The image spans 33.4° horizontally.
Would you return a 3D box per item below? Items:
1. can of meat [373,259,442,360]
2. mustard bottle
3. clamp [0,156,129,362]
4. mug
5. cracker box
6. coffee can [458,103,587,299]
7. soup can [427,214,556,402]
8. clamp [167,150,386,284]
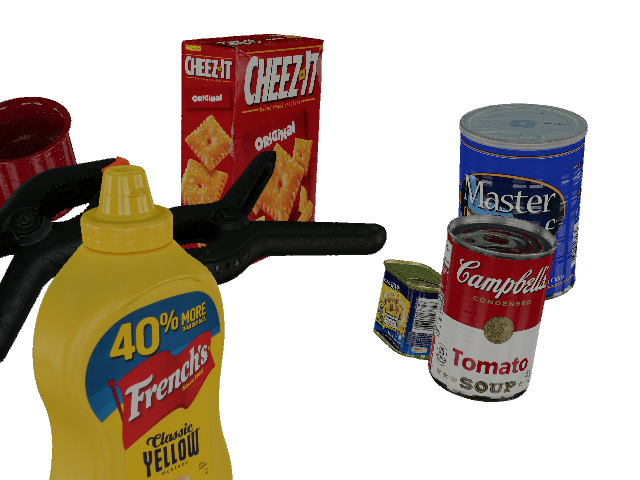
[{"bbox_3d":[0.101,0.076,1.180,0.057,0.084,0.102,6,14,-20],"label":"can of meat"},{"bbox_3d":[-0.086,0.060,0.496,0.058,0.192,0.096,14,22,41],"label":"mustard bottle"},{"bbox_3d":[-0.197,-0.002,0.685,0.120,0.039,0.171,31,54,17],"label":"clamp"},{"bbox_3d":[-0.261,-0.075,0.950,0.093,0.081,0.117,-14,44,-9],"label":"mug"},{"bbox_3d":[-0.065,-0.091,1.054,0.072,0.214,0.163,11,17,27],"label":"cracker box"},{"bbox_3d":[0.167,-0.033,0.895,0.103,0.140,0.103,-2,24,1],"label":"coffee can"},{"bbox_3d":[0.107,0.042,0.679,0.068,0.102,0.068,5,21,-2],"label":"soup can"},{"bbox_3d":[-0.075,-0.013,0.866,0.209,0.036,0.165,-17,38,-26],"label":"clamp"}]
